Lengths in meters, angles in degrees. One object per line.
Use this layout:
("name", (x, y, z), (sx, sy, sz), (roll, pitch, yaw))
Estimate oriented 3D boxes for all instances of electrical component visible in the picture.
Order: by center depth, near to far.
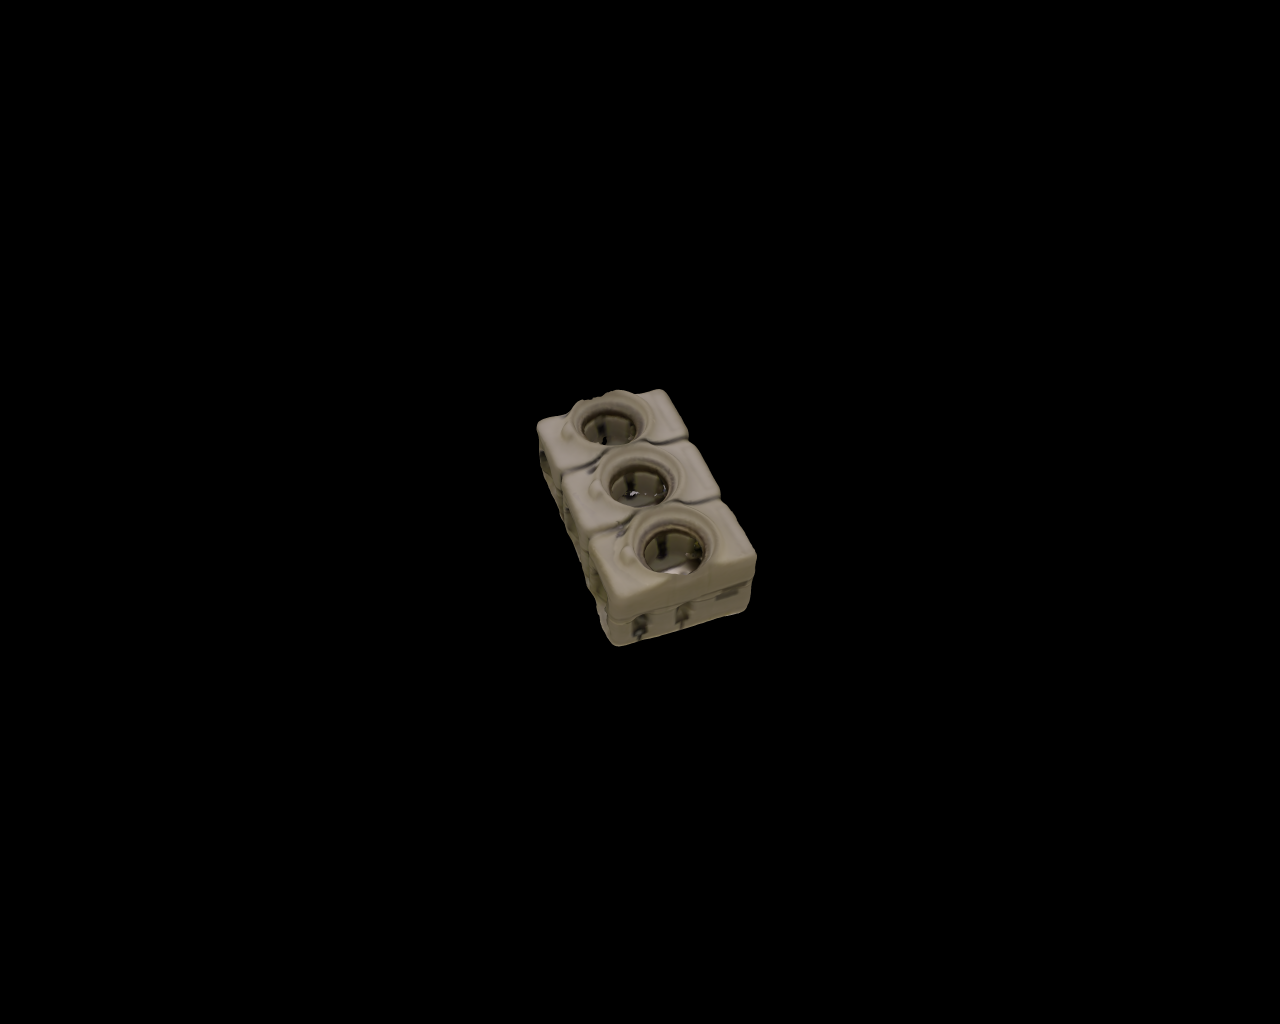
("electrical component", (0.001, -0.003, 0.650), (0.089, 0.150, 0.061), (-16, -39, -13))
